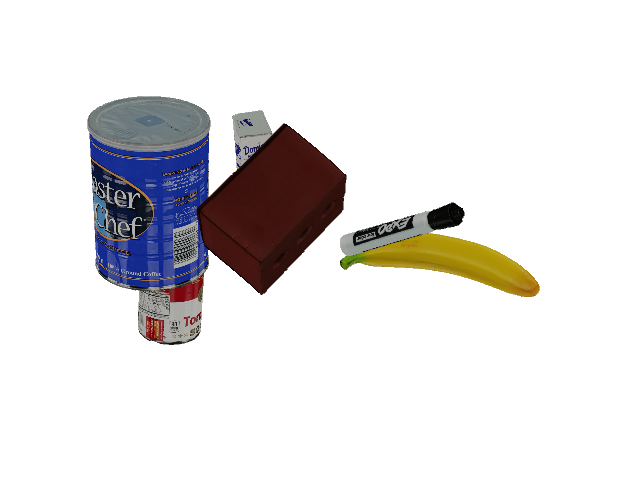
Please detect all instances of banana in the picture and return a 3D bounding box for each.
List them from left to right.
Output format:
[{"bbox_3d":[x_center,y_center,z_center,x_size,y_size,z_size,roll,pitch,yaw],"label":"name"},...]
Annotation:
[{"bbox_3d":[0.122,0.023,1.079,0.198,0.037,0.069,6,43,11],"label":"banana"}]

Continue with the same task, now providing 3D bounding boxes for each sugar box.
[{"bbox_3d":[-0.078,-0.061,1.310,0.048,0.176,0.093,-9,25,-7],"label":"sugar box"}]

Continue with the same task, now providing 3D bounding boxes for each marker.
[{"bbox_3d":[0.066,-0.009,0.874,0.121,0.020,0.020,-17,-11,40],"label":"marker"}]

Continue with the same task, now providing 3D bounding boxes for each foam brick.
[{"bbox_3d":[-0.028,-0.018,0.634,0.051,0.078,0.053,38,-19,15],"label":"foam brick"}]

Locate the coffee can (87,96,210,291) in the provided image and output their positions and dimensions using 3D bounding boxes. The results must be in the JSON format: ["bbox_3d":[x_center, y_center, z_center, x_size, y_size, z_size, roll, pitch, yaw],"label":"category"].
[{"bbox_3d":[-0.147,-0.042,0.930,0.103,0.140,0.103,3,30,-2],"label":"coffee can"}]

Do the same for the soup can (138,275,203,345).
[{"bbox_3d":[-0.156,0.049,1.115,0.068,0.102,0.068,5,22,-2],"label":"soup can"}]
